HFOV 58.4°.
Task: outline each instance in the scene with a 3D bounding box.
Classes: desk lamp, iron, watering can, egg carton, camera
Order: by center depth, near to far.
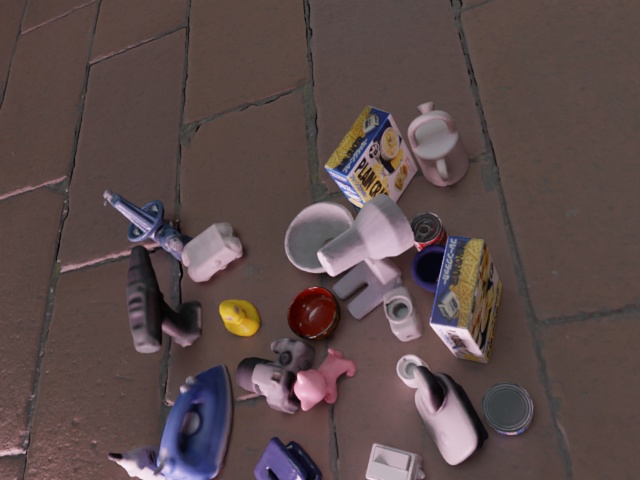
[{"bbox_3d":[0.093,0.033,1.117,0.203,0.214,0.117,-41,55,1],"label":"desk lamp"},{"bbox_3d":[-0.261,0.365,1.160,0.118,0.142,0.258,-1,65,25],"label":"iron"},{"bbox_3d":[-0.100,0.263,1.160,0.136,0.101,0.143,7,68,28],"label":"camera"},{"bbox_3d":[0.236,-0.206,1.183,0.101,0.195,0.172,-36,55,5],"label":"watering can"},{"bbox_3d":[-0.258,0.030,1.373,0.150,0.070,0.107,-37,55,4],"label":"egg carton"}]

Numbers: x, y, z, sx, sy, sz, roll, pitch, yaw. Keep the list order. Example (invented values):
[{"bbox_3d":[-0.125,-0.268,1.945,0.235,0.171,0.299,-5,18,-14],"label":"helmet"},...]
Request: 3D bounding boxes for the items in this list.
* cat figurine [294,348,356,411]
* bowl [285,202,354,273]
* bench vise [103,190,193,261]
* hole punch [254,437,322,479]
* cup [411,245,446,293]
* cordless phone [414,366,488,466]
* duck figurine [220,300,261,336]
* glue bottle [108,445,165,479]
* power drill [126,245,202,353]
[{"bbox_3d":[0.000,0.265,1.102,0.067,0.118,0.128,27,79,33],"label":"cat figurine"},{"bbox_3d":[0.012,0.004,1.255,0.167,0.075,0.167,-11,61,20],"label":"bowl"},{"bbox_3d":[-0.410,-0.050,1.393,0.206,0.220,0.121,11,70,29],"label":"bench vise"},{"bbox_3d":[-0.067,0.437,1.062,0.101,0.091,0.108,-49,55,-4],"label":"hole punch"},{"bbox_3d":[0.233,0.078,1.100,0.091,0.095,0.117,-19,58,16],"label":"cup"},{"bbox_3d":[0.203,0.287,0.953,0.094,0.186,0.147,-35,56,6],"label":"cordless phone"},{"bbox_3d":[-0.190,0.162,1.264,0.104,0.086,0.077,31,81,34],"label":"duck figurine"},{"bbox_3d":[-0.362,0.445,1.148,0.037,0.174,0.078,-39,55,3],"label":"glue bottle"},{"bbox_3d":[-0.351,0.148,1.272,0.075,0.209,0.229,-18,59,17],"label":"power drill"}]
